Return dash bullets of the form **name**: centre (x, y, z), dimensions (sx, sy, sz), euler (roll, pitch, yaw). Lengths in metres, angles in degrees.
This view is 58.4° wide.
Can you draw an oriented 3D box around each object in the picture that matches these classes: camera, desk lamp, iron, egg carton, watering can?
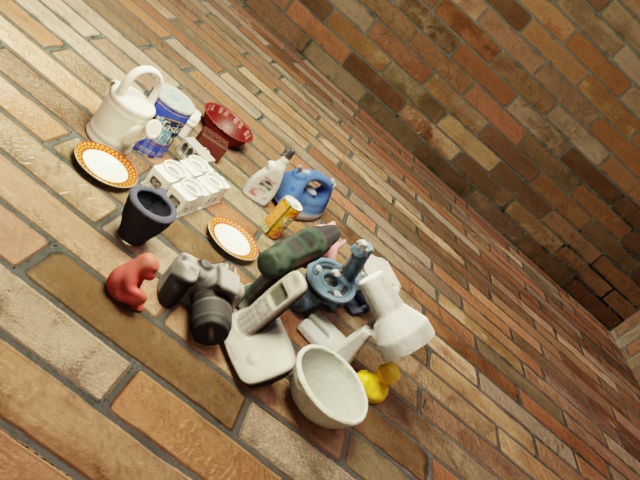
- **camera**: centre (-0.195, 0.101, 0.984), dimensions (0.144, 0.100, 0.136), euler (30, 27, -28)
- **desk lamp**: centre (0.098, 0.178, 1.178), dimensions (0.203, 0.213, 0.118), euler (45, 24, 5)
- **iron**: centre (-0.028, -0.139, 1.595), dimensions (0.259, 0.141, 0.118), euler (5, 44, -55)
- **egg carton**: centre (0.158, 0.105, 1.572), dimensions (0.108, 0.069, 0.150), euler (21, 32, -41)
- **watering can**: centre (-0.387, -0.272, 1.184), dimensions (0.173, 0.193, 0.101), euler (44, 24, 1)

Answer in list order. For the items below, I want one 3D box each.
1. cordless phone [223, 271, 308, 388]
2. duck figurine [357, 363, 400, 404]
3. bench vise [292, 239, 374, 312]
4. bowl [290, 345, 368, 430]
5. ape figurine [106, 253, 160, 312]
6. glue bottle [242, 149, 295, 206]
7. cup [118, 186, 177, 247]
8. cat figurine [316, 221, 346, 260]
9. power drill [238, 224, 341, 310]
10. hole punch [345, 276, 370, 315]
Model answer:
- **cordless phone**: centre (-0.077, 0.151, 0.981), dimensions (0.094, 0.185, 0.147), euler (13, 37, -49)
- **duck figurine**: centre (0.124, 0.289, 1.193), dimensions (0.105, 0.086, 0.077), euler (17, 35, -46)
- **bench vise**: centre (0.049, 0.068, 1.275), dimensions (0.121, 0.219, 0.208), euler (46, 24, 5)
- **bowl**: centre (0.003, 0.277, 1.036), dimensions (0.168, 0.074, 0.167), euler (35, 25, -19)
- **ape figurine**: centre (-0.290, 0.058, 0.916), dimensions (0.076, 0.092, 0.078), euler (36, 24, -15)
- **glue bottle**: centre (-0.120, -0.166, 1.455), dimensions (0.078, 0.173, 0.037), euler (31, 26, -27)
- **cup**: centre (-0.318, -0.043, 1.036), dimensions (0.092, 0.094, 0.117), euler (35, 25, -18)
- **cat figurine**: centre (0.013, 0.005, 1.450), dimensions (0.128, 0.117, 0.067), euler (19, 33, -43)
- **power drill**: centre (-0.070, 0.056, 1.122), dimensions (0.075, 0.208, 0.230), euler (48, 24, 10)
- **hole punch**: centre (0.102, 0.121, 1.431), dimensions (0.101, 0.091, 0.108), euler (2, 46, -56)
